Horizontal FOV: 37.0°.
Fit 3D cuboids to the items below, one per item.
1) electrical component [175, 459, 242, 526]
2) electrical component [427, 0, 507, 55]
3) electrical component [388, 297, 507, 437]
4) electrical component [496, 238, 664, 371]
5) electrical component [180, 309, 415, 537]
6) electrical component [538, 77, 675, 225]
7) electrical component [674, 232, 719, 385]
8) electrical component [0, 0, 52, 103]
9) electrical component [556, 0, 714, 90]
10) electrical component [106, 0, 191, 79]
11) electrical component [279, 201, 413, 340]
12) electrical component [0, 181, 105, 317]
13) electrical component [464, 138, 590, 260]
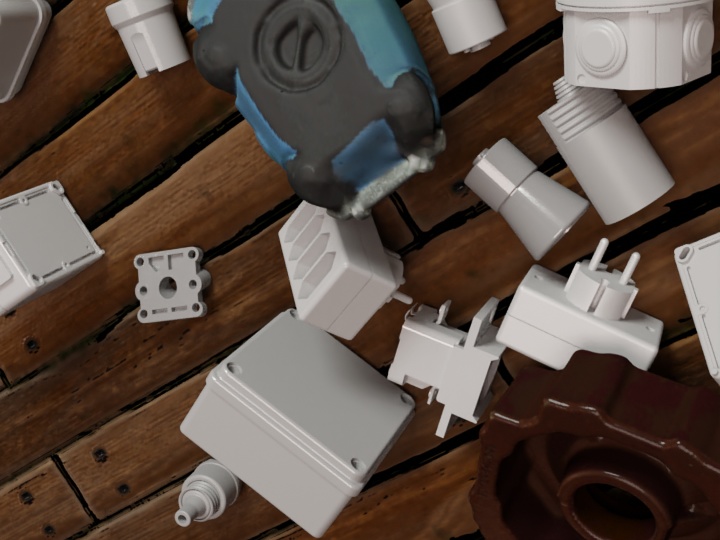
[{"bbox_3d":[-0.106,0.154,0.729,0.035,0.061,0.035,6,108,18],"label":"electrical component"},{"bbox_3d":[0.054,-0.152,0.590,0.044,0.044,0.065,-19,103,24],"label":"electrical component"},{"bbox_3d":[0.054,0.054,0.652,0.064,0.042,0.081,22,112,16],"label":"electrical component"},{"bbox_3d":[0.133,0.019,0.610,0.083,0.047,0.075,25,113,11],"label":"electrical component"},{"bbox_3d":[-0.035,0.089,0.658,0.109,0.109,0.056,37,117,6],"label":"electrical component"},{"bbox_3d":[0.131,-0.070,0.585,0.043,0.043,0.081,-32,93,25],"label":"electrical component"},{"bbox_3d":[0.212,0.029,0.557,0.062,0.096,0.061,-24,140,24],"label":"electrical component"},{"bbox_3d":[-0.266,-0.165,0.691,0.113,0.057,0.078,35,115,6],"label":"electrical component"},{"bbox_3d":[0.141,-0.124,0.546,0.080,0.080,0.051,2,112,19],"label":"electrical component"},{"bbox_3d":[-0.128,-0.145,0.658,0.040,0.040,0.046,-14,107,23],"label":"electrical component"},{"bbox_3d":[0.000,0.000,0.642,0.076,0.083,0.047,24,119,-31],"label":"electrical component"},{"bbox_3d":[-0.228,-0.009,0.703,0.061,0.096,0.061,-30,95,26],"label":"electrical component"},{"bbox_3d":[0.092,-0.043,0.610,0.065,0.044,0.044,44,115,8],"label":"electrical component"}]
